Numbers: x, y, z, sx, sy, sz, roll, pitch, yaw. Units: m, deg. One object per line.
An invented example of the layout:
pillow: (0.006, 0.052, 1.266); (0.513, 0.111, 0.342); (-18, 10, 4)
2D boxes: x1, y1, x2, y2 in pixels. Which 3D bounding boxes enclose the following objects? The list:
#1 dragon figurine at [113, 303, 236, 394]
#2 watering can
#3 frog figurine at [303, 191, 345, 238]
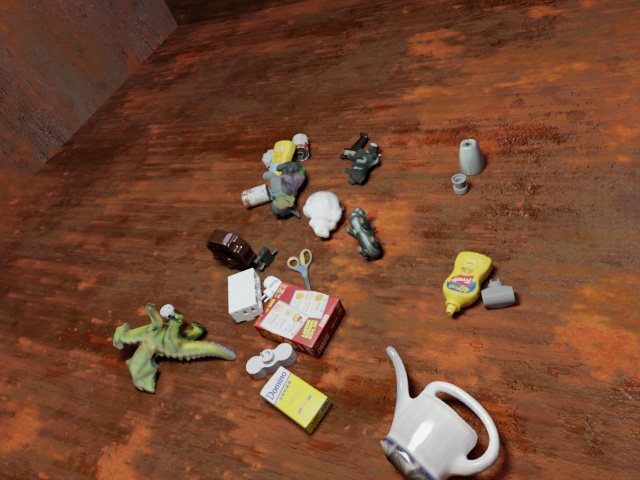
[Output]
dragon figurine: (-0.467, 0.344, 1.555); (0.413, 0.121, 0.244); (27, 83, 23)
watering can: (0.222, 0.402, 1.150); (0.227, 0.102, 0.352); (-43, 46, -16)
frog figurine: (0.005, -0.087, 1.730); (0.138, 0.120, 0.163); (15, 42, 13)
